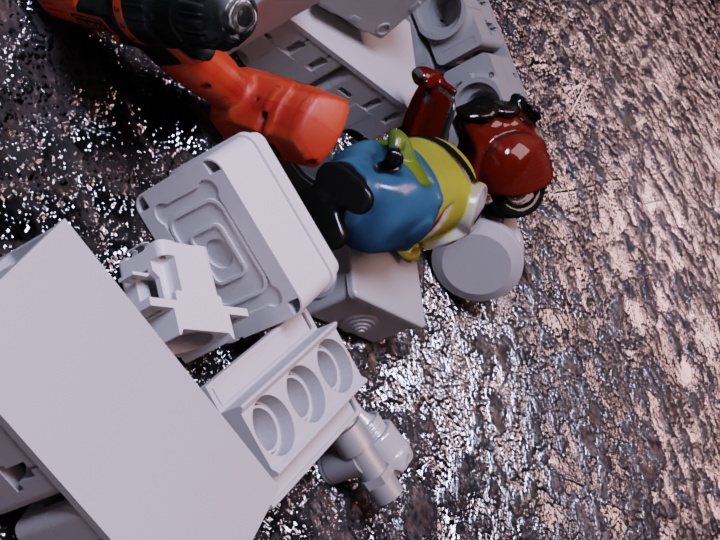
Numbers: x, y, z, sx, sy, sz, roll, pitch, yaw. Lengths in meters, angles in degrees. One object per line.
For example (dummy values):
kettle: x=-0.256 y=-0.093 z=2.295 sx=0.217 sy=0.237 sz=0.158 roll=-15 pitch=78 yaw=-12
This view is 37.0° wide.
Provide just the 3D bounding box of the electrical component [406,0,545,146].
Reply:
electrical component: x=0.081 y=-0.182 z=1.000 sx=0.060 sy=0.105 sz=0.186 roll=-11 pitch=79 yaw=-59

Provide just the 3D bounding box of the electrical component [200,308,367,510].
electrical component: x=-0.054 y=0.083 z=0.652 sx=0.078 sy=0.063 sz=0.121 roll=62 pitch=31 yaw=-7

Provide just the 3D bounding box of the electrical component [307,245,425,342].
electrical component: x=0.000 y=0.000 z=0.806 sx=0.100 sy=0.048 sz=0.099 roll=27 pitch=49 yaw=-47

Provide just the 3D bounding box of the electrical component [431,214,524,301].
electrical component: x=0.106 y=-0.017 z=0.952 sx=0.080 sy=0.080 sz=0.051 roll=54 pitch=27 yaw=-19

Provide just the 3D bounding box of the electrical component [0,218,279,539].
electrical component: x=-0.134 y=0.085 z=0.532 sx=0.186 sy=0.060 sz=0.105 roll=55 pitch=33 yaw=-18

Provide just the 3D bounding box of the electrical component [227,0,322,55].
electrical component: x=-0.088 y=-0.207 z=0.750 sx=0.057 sy=0.113 sz=0.078 roll=4 pitch=66 yaw=-59

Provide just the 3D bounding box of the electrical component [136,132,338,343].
electrical component: x=-0.075 y=-0.021 z=0.678 sx=0.113 sy=0.078 sz=0.057 roll=60 pitch=34 yaw=-11

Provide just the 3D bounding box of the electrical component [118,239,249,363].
electrical component: x=-0.110 y=0.018 z=0.632 sx=0.081 sy=0.042 sz=0.063 roll=12 pitch=58 yaw=-54

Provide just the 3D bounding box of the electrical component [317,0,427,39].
electrical component: x=0.014 y=-0.230 z=0.817 sx=0.100 sy=0.100 sz=0.048 roll=15 pitch=44 yaw=-52

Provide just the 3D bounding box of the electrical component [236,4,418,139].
electrical component: x=-0.032 y=-0.193 z=0.877 sx=0.186 sy=0.060 sz=0.105 roll=29 pitch=47 yaw=-46

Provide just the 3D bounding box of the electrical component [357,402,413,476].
electrical component: x=0.009 y=0.116 z=0.755 sx=0.061 sy=0.035 sz=0.035 roll=54 pitch=33 yaw=-15
